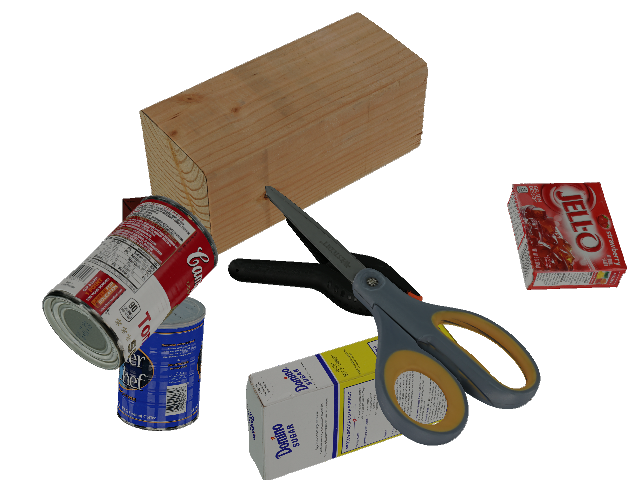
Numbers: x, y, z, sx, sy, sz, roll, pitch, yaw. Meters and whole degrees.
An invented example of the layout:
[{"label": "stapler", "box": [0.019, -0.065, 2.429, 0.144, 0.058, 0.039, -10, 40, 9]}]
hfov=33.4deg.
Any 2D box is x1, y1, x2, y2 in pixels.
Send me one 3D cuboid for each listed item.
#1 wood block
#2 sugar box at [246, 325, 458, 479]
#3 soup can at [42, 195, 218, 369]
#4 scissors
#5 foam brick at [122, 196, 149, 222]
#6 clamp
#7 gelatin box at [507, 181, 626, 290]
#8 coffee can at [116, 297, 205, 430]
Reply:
[{"label": "wood block", "box": [-0.025, -0.086, 0.830, 0.205, 0.091, 0.090, -29, 54, -25]}, {"label": "sugar box", "box": [0.026, 0.131, 0.890, 0.176, 0.093, 0.048, -13, 39, -18]}, {"label": "soup can", "box": [-0.125, 0.027, 0.705, 0.069, 0.068, 0.102, 0, 39, 45]}, {"label": "scissors", "box": [0.023, 0.041, 0.589, 0.202, 0.016, 0.096, 30, 52, 19]}, {"label": "foam brick", "box": [-0.155, -0.014, 1.069, 0.078, 0.051, 0.053, -6, 22, -23]}, {"label": "clamp", "box": [0.010, 0.039, 1.197, 0.210, 0.036, 0.164, 28, 35, 19]}, {"label": "gelatin box", "box": [0.191, -0.005, 0.836, 0.073, 0.089, 0.030, -1, -37, -5]}, {"label": "coffee can", "box": [-0.196, 0.147, 1.307, 0.103, 0.140, 0.103, 5, 17, -2]}]
